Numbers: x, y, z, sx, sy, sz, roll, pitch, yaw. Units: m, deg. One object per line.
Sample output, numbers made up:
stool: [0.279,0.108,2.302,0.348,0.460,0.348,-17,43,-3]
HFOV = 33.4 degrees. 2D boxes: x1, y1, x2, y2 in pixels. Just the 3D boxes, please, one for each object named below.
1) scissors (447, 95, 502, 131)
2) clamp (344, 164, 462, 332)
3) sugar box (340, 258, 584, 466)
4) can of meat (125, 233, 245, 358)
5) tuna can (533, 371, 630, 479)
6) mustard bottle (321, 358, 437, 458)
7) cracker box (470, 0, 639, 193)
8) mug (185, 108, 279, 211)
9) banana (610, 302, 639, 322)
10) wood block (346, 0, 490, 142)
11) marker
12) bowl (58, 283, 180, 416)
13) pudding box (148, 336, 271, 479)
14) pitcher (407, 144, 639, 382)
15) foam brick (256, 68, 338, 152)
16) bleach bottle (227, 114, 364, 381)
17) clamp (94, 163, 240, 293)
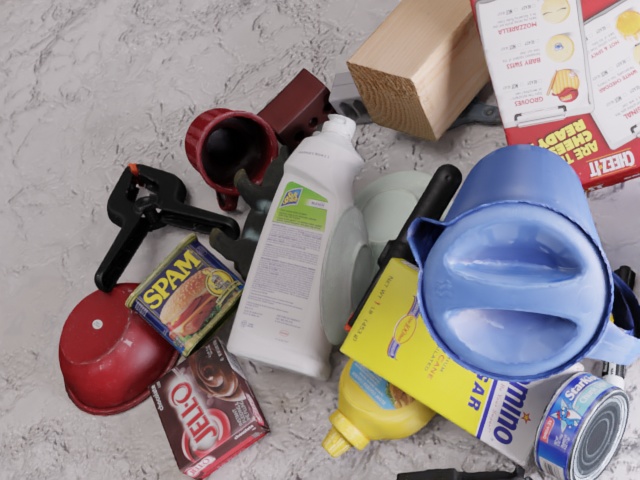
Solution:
scissors: [0.173,-0.143,1.095,0.202,0.016,0.096,1,59,32]
clamp: [0.074,0.016,0.973,0.039,0.120,0.171,31,82,10]
sugar box: [0.115,0.097,0.872,0.176,0.048,0.093,31,97,19]
can of meat: [-0.133,0.059,1.092,0.084,0.057,0.102,42,81,7]
tuna can: [0.202,0.147,0.823,0.034,0.086,0.086,25,74,39]
mustard bottle: [0.074,0.118,0.943,0.191,0.058,0.096,-45,46,-4]
cracker box: [0.241,-0.155,0.970,0.164,0.072,0.214,-18,79,22]
mug: [-0.102,-0.090,1.184,0.093,0.117,0.082,-5,15,-20]
banana: [0.287,0.043,0.867,0.197,0.037,0.070,-38,57,-7]
wood block: [0.133,-0.210,1.097,0.091,0.090,0.206,22,63,40]
marker: [0.249,0.075,0.891,0.020,0.020,0.121,-3,58,30]
bowl: [-0.225,0.104,1.145,0.162,0.055,0.162,-16,51,21]
pudding box: [-0.109,0.164,1.039,0.090,0.039,0.113,-36,46,6]
pitcher: [0.164,0.008,0.833,0.145,0.149,0.242,-15,14,17]
foam brick: [-0.020,-0.140,1.191,0.078,0.053,0.051,-46,47,-2]
bleach bottle: [-0.007,0.001,1.026,0.103,0.068,0.251,13,80,23]
clamp: [-0.199,-0.024,1.208,0.164,0.036,0.210,-26,38,-13]
